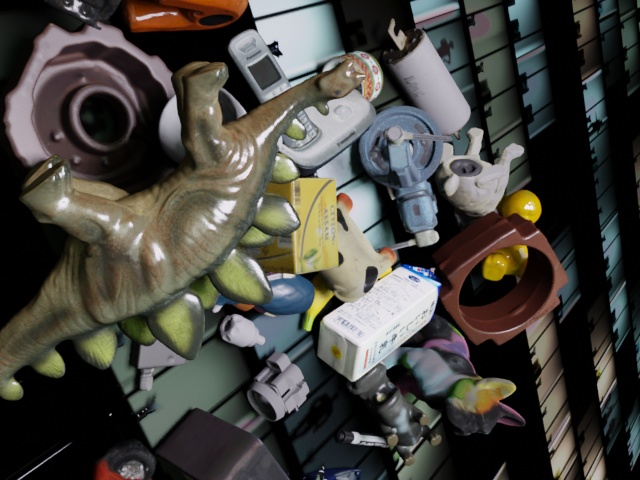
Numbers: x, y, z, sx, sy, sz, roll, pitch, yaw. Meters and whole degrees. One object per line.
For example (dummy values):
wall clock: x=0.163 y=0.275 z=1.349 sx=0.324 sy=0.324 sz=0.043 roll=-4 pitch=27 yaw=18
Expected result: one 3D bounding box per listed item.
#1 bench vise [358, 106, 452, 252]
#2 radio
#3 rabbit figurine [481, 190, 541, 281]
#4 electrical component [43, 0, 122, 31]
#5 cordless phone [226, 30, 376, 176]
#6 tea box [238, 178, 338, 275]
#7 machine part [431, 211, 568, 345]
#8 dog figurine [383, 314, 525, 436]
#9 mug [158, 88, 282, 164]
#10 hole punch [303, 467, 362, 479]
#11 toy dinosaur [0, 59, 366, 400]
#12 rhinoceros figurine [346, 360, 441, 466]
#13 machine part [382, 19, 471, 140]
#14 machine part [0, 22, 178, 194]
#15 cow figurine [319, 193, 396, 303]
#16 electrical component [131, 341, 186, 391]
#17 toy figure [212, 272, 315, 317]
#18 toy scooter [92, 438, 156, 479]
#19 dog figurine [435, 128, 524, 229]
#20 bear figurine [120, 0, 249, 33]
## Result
bench vise: x=0.119 y=-0.098 z=0.763 sx=0.240 sy=0.129 sz=0.223 roll=19 pitch=69 yaw=-77
radio: x=-0.080 y=0.306 z=0.620 sx=0.073 sy=0.131 sz=0.229 roll=-47 pitch=123 yaw=-33
rabbit figurine: x=0.375 y=-0.024 z=1.017 sx=0.162 sy=0.122 sz=0.173 roll=-74 pitch=166 yaw=-48
electrical component: x=-0.197 y=-0.268 z=0.472 sx=0.115 sy=0.134 sz=0.058 roll=-45 pitch=139 yaw=21
cordless phone: x=-0.028 y=-0.186 z=0.671 sx=0.146 sy=0.089 sz=0.184 roll=-41 pitch=113 yaw=-24
tea box: x=-0.064 y=-0.018 z=0.587 sx=0.068 sy=0.170 sz=0.098 roll=-7 pitch=99 yaw=-46
machine part: x=0.301 y=0.066 z=0.925 sx=0.201 sy=0.087 sz=0.200 roll=-38 pitch=118 yaw=6
dog figurine: x=0.219 y=0.210 z=0.841 sx=0.191 sy=0.219 sz=0.108 roll=-39 pitch=121 yaw=-34
mug: x=-0.091 y=-0.102 z=0.548 sx=0.107 sy=0.110 sz=0.080 roll=36 pitch=50 yaw=-76
hole punch: x=0.019 y=0.388 z=0.765 sx=0.116 sy=0.092 sz=0.142 roll=10 pitch=88 yaw=-14
toy dinosaur: x=-0.151 y=0.009 z=0.449 sx=0.471 sy=0.105 sz=0.198 roll=-35 pitch=115 yaw=2
rhinoceros figurine: x=0.111 y=0.255 z=0.814 sx=0.073 sy=0.112 sz=0.190 roll=-35 pitch=123 yaw=-3
machine part: x=0.174 y=-0.249 z=0.865 sx=0.243 sy=0.079 sz=0.079 roll=44 pitch=64 yaw=-37
machine part: x=-0.214 y=-0.115 z=0.519 sx=0.179 sy=0.056 sz=0.179 roll=-3 pitch=94 yaw=-45
cow figurine: x=-0.001 y=-0.002 z=0.696 sx=0.195 sy=0.085 sz=0.127 roll=51 pitch=48 yaw=-10
electrical component: x=-0.174 y=0.117 z=0.594 sx=0.063 sy=0.021 sz=0.094 roll=9 pitch=86 yaw=-44
toy figure: x=-0.077 y=0.062 z=0.660 sx=0.154 sy=0.058 sz=0.064 roll=14 pitch=79 yaw=-39
toy scooter: x=-0.194 y=0.307 z=0.552 sx=0.135 sy=0.075 sz=0.183 roll=-47 pitch=119 yaw=-31
dog figurine: x=0.250 y=-0.068 z=0.915 sx=0.172 sy=0.121 sz=0.190 roll=-26 pitch=138 yaw=-24
bear figurine: x=-0.137 y=-0.319 z=0.537 sx=0.132 sy=0.120 sz=0.195 roll=-17 pitch=103 yaw=-38
